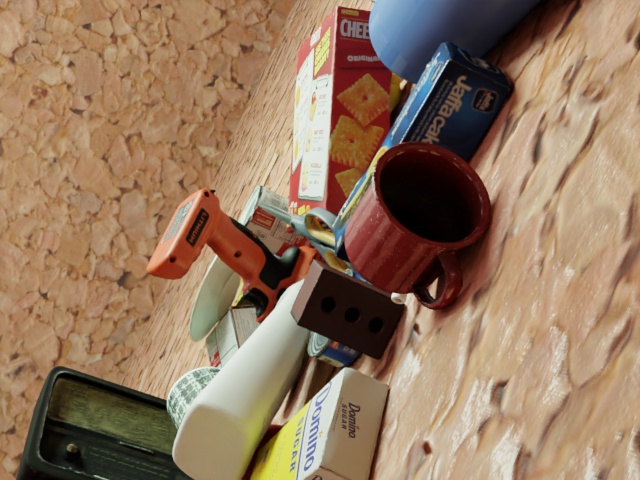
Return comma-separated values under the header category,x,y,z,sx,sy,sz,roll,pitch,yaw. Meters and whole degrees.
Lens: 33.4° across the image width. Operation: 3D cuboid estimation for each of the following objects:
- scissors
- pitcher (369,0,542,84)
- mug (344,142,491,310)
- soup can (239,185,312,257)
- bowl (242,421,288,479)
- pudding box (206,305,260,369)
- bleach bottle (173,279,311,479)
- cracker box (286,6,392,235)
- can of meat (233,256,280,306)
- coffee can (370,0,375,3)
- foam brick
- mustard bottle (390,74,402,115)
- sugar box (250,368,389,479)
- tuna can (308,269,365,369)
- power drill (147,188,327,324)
category,x,y,z,sx,sy,sz,roll,pitch,yaw
scissors,-0.007,0.001,1.065,0.016,0.096,0.202,-35,13,-15
pitcher,0.124,-0.237,0.895,0.243,0.145,0.149,132,157,-64
mug,0.072,-0.002,0.789,0.117,0.093,0.082,66,150,24
soup can,-0.038,-0.014,1.242,0.069,0.102,0.068,-60,13,23
bowl,-0.078,0.238,1.013,0.162,0.055,0.162,-61,12,22
pudding box,-0.090,0.142,1.202,0.090,0.039,0.113,-49,50,51
bleach bottle,-0.045,0.116,1.007,0.250,0.068,0.103,-52,-12,-51
cracker box,0.021,-0.115,1.114,0.164,0.072,0.214,163,112,-75
can of meat,-0.071,0.067,1.339,0.102,0.057,0.084,-55,13,41
coffee can,0.125,-0.280,1.063,0.140,0.102,0.103,-63,11,11
foam brick,0.022,0.057,0.882,0.053,0.078,0.051,-66,12,3
mustard bottle,0.045,-0.138,1.239,0.192,0.058,0.096,-60,15,23
sugar box,-0.011,0.180,0.850,0.176,0.048,0.093,-54,14,48
tuna can,0.023,0.071,0.957,0.086,0.033,0.086,-61,12,21
power drill,-0.083,0.050,1.102,0.057,0.187,0.184,-27,34,48
